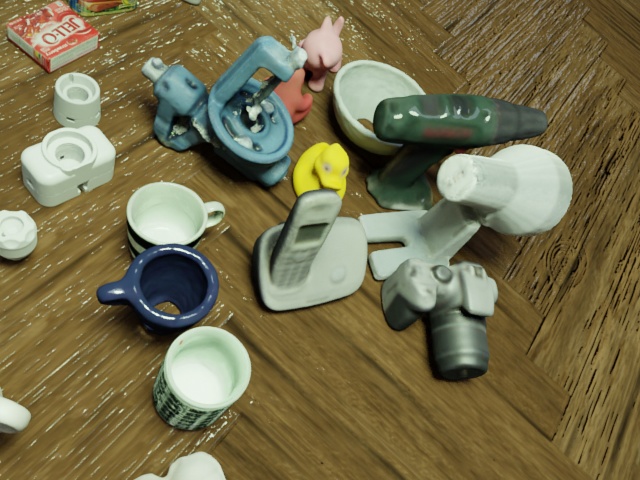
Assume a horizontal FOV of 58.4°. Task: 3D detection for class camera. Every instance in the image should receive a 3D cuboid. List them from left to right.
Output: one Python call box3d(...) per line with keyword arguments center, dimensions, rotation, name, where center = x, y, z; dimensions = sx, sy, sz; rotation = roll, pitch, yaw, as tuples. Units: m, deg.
box3d(center=(0.164, 0.099, 0.727), dimensions=(0.143, 0.100, 0.137), rotation=(11, 58, -18), name="camera")

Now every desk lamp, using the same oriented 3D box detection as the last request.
box3d(center=(0.188, -0.038, 0.748), dimensions=(0.204, 0.213, 0.118), rotation=(-6, 64, -27), name="desk lamp")

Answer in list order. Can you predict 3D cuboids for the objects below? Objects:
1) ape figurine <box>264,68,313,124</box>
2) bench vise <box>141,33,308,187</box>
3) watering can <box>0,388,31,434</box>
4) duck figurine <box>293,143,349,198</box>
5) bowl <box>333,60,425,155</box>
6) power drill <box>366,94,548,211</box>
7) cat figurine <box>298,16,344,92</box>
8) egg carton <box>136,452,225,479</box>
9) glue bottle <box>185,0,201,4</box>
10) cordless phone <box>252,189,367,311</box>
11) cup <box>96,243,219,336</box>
box3d(center=(-0.046, -0.214, 0.822), dimensions=(0.078, 0.092, 0.076), rotation=(36, 53, -1), name="ape figurine")
box3d(center=(-0.112, -0.166, 0.684), dimensions=(0.208, 0.219, 0.121), rotation=(13, 57, -17), name="bench vise")
box3d(center=(-0.318, 0.112, 0.442), dimensions=(0.173, 0.194, 0.101), rotation=(3, 60, -23), name="watering can")
box3d(center=(0.010, -0.097, 0.782), dimensions=(0.078, 0.086, 0.104), rotation=(9, 58, -20), name="duck figurine")
box3d(center=(0.087, -0.190, 0.879), dimensions=(0.168, 0.074, 0.167), rotation=(11, 57, -18), name="bowl")
box3d(center=(0.163, -0.123, 0.791), dimensions=(0.230, 0.208, 0.075), rotation=(4, 60, -22), name="power drill")
box3d(center=(0.006, -0.295, 0.877), dimensions=(0.067, 0.117, 0.128), rotation=(32, 53, -4), name="cat figurine")
box3d(center=(-0.119, 0.277, 0.512), dimensions=(0.107, 0.069, 0.150), rotation=(-17, 70, -31), name="egg carton")
box3d(center=(-0.173, -0.442, 0.848), dimensions=(0.037, 0.173, 0.078), rotation=(17, 56, -14), name="glue bottle")
box3d(center=(0.006, 0.002, 0.660), dimensions=(0.148, 0.185, 0.094), rotation=(-12, 67, -29), name="cordless phone")
box3d(center=(-0.172, 0.064, 0.598), dimensions=(0.118, 0.095, 0.091), rotation=(-6, 64, -27), name="cup")
